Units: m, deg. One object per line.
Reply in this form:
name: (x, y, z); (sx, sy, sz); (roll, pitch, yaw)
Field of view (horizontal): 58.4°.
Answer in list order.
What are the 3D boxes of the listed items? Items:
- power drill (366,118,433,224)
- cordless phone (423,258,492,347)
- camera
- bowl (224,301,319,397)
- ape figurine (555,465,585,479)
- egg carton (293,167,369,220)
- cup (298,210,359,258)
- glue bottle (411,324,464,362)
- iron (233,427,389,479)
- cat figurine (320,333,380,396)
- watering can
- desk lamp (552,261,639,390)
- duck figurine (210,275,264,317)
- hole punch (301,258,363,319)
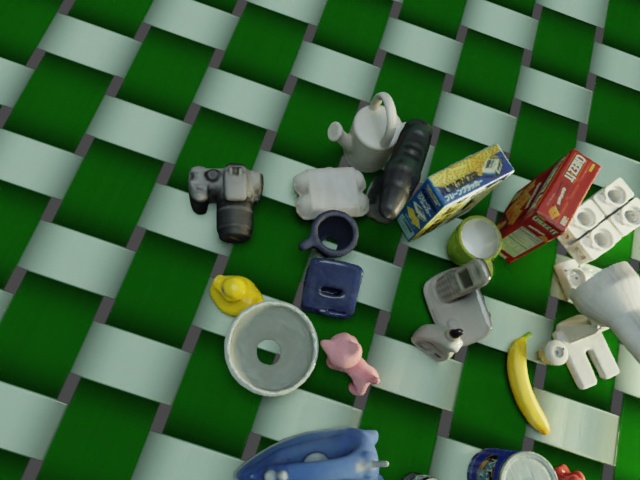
power drill: (0.144, -0.110, 1.096); (0.075, 0.208, 0.230); (23, 71, -1)
cordless phone: (0.273, 0.115, 1.059); (0.094, 0.185, 0.147); (-20, 77, -14)
camera: (-0.178, -0.070, 1.087); (0.143, 0.100, 0.137); (0, 73, -9)
bowl: (-0.089, 0.197, 1.033); (0.167, 0.074, 0.167); (3, 72, -8)
ape figurine: (0.448, 0.445, 1.034); (0.078, 0.092, 0.076); (17, 71, -4)
egg carton: (0.022, -0.092, 1.144); (0.150, 0.069, 0.107); (-5, 74, -11)
cup: (0.010, 0.004, 1.098); (0.118, 0.095, 0.091); (-22, 77, -15)
glue bottle: (0.223, 0.180, 1.037); (0.078, 0.173, 0.037); (38, 71, 4)
iron: (-0.013, 0.382, 0.952); (0.258, 0.141, 0.118); (-4, 73, -11)
cat figurine: (0.057, 0.216, 1.028); (0.128, 0.117, 0.067); (44, 72, 6)
watering can: (0.104, -0.213, 1.129); (0.173, 0.194, 0.101); (-30, 80, -17)
desk lamp: (0.539, 0.162, 1.074); (0.118, 0.213, 0.203); (-19, 77, -14)
duck figurine: (-0.152, 0.097, 1.047); (0.104, 0.086, 0.077); (28, 71, 0)
hole punch: (0.023, 0.093, 1.075); (0.109, 0.091, 0.101); (11, 71, -6)
